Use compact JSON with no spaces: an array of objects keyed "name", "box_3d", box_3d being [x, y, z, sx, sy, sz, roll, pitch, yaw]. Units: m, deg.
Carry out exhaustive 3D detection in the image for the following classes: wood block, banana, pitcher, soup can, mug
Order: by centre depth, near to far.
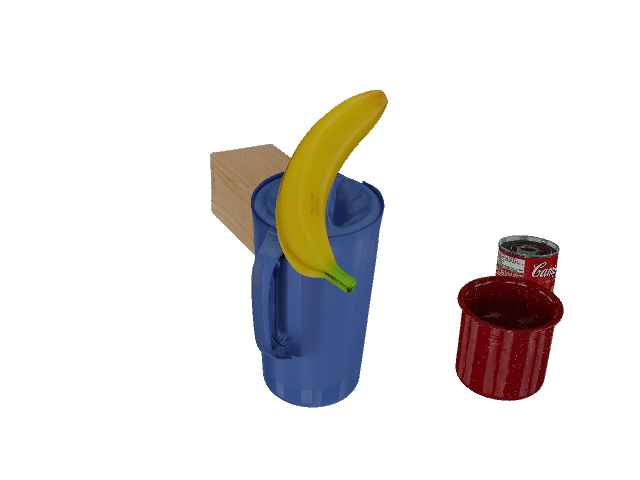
[{"name":"banana","box_3d":[0.005,-0.044,0.816,0.069,0.197,0.037,13,-34,-3]},{"name":"mug","box_3d":[0.164,0.084,0.970,0.093,0.081,0.117,0,29,-6]},{"name":"pitcher","box_3d":[-0.012,0.060,1.117,0.149,0.243,0.145,-8,35,-14]},{"name":"soup can","box_3d":[0.231,0.053,1.214,0.068,0.102,0.068,3,19,-1]},{"name":"wood block","box_3d":[-0.058,-0.042,1.320,0.090,0.090,0.206,-10,26,-24]}]
